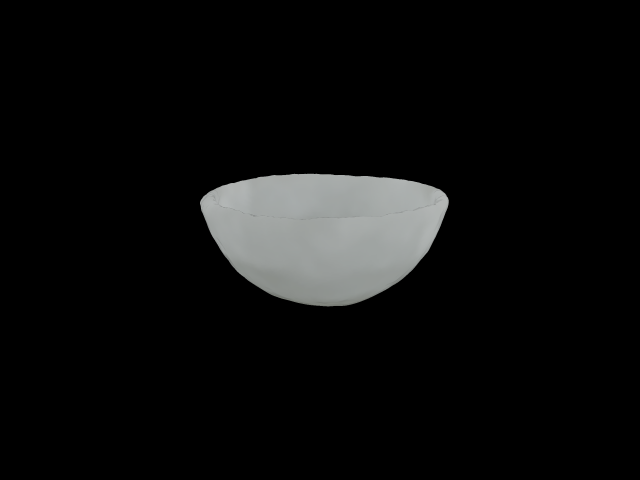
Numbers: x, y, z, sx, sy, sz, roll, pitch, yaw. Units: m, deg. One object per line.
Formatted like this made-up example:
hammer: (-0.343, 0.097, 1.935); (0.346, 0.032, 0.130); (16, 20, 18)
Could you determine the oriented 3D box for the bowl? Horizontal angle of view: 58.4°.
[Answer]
bowl: (0.004, 0.001, 0.400); (0.167, 0.075, 0.167); (0, 15, 0)
